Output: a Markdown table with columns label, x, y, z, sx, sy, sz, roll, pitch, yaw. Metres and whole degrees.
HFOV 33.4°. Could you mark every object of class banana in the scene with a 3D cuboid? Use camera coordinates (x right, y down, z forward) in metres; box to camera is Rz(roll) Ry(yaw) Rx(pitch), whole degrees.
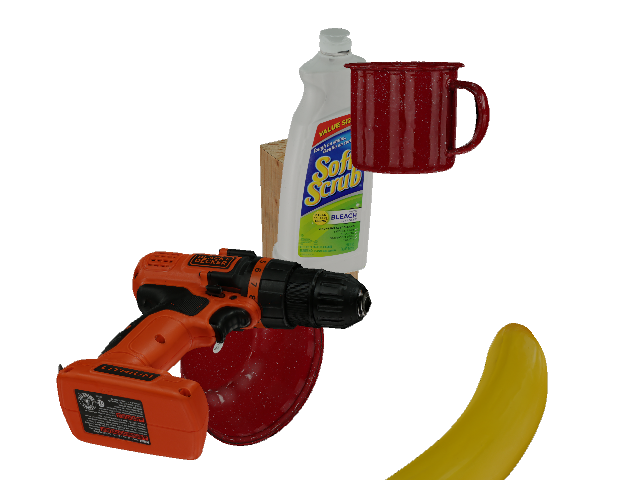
| label | x | y | z | sx | sy | sz | roll | pitch | yaw |
| --- | --- | --- | --- | --- | --- | --- | --- | --- | --- |
| banana | 0.073 | 0.100 | 0.552 | 0.070 | 0.037 | 0.197 | 22 | 41 | 37 |

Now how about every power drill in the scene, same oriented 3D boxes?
| label | x | y | z | sx | sy | sz | roll | pitch | yaw |
| --- | --- | --- | --- | --- | --- | --- | --- | --- | --- |
| power drill | -0.075 | 0.070 | 0.731 | 0.185 | 0.057 | 0.187 | 3 | 28 | 22 |

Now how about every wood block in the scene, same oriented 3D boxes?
| label | x | y | z | sx | sy | sz | roll | pitch | yaw |
| --- | --- | --- | --- | --- | --- | --- | --- | --- | --- |
| wood block | -0.013 | -0.013 | 1.278 | 0.090 | 0.206 | 0.090 | -16 | 31 | -27 |

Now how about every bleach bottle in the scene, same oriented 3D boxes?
| label | x | y | z | sx | sy | sz | roll | pitch | yaw |
| --- | --- | --- | --- | --- | --- | --- | --- | --- | --- |
| bleach bottle | 0.003 | -0.088 | 1.081 | 0.102 | 0.251 | 0.068 | -5 | 28 | -12 |

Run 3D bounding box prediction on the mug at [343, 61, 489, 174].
| label | x | y | z | sx | sy | sz | roll | pitch | yaw |
| --- | --- | --- | --- | --- | --- | --- | --- | --- | --- |
| mug | 0.075 | -0.095 | 0.822 | 0.117 | 0.081 | 0.093 | 6 | 13 | 29 |

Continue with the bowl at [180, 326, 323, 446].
| label | x | y | z | sx | sy | sz | roll | pitch | yaw |
| --- | --- | --- | --- | --- | --- | --- | --- | --- | --- |
| bowl | -0.076 | 0.102 | 0.973 | 0.162 | 0.162 | 0.055 | 0 | -22 | 41 |
